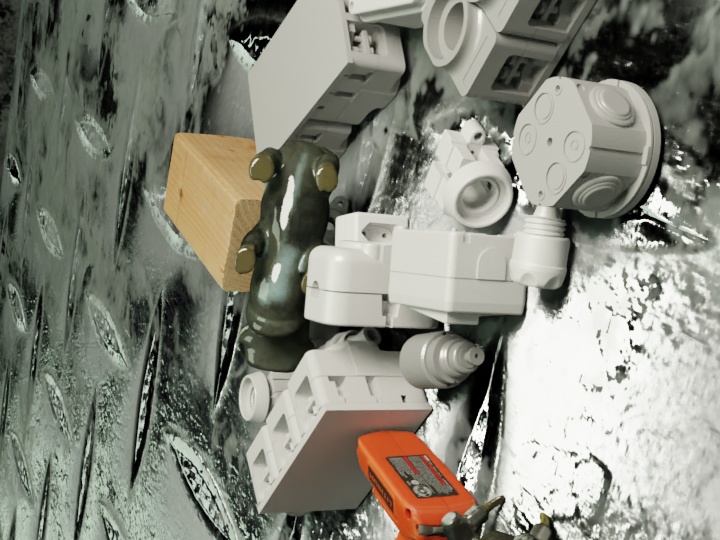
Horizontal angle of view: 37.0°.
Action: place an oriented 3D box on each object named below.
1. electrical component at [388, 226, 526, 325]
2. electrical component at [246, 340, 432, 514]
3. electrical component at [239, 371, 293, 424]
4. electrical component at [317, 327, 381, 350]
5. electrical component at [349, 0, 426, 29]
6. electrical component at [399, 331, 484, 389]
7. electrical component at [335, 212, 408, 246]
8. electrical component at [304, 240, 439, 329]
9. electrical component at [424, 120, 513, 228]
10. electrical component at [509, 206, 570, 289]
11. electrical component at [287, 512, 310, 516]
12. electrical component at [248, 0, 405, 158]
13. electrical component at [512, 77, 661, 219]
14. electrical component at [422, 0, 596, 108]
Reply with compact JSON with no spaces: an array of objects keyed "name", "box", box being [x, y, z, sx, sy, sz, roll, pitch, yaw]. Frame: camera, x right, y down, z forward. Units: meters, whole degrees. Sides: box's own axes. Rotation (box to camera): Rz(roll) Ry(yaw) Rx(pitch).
[{"name":"electrical component","box":[0.062,0.003,0.727,0.096,0.062,0.061,7,93,63]},{"name":"electrical component","box":[-0.021,0.125,0.843,0.150,0.089,0.061,-59,38,42]},{"name":"electrical component","box":[-0.078,0.118,0.991,0.066,0.055,0.048,-57,40,44]},{"name":"electrical component","box":[-0.006,0.069,0.871,0.062,0.048,0.048,-48,46,42]},{"name":"electrical component","box":[0.042,-0.223,0.795,0.113,0.057,0.078,15,101,62]},{"name":"electrical component","box":[0.060,0.062,0.748,0.078,0.040,0.040,-16,73,61]},{"name":"electrical component","box":[0.000,0.000,0.862,0.076,0.047,0.083,-7,81,63]},{"name":"electrical component","box":[0.011,0.010,0.788,0.054,0.095,0.059,10,96,63]},{"name":"electrical component","box":[0.075,-0.060,0.728,0.055,0.048,0.066,-113,36,-53]},{"name":"electrical component","box":[0.113,-0.020,0.661,0.035,0.035,0.061,19,103,62]},{"name":"electrical component","box":[-0.063,0.168,0.969,0.077,0.043,0.079,36,119,58]},{"name":"electrical component","box":[-0.030,-0.169,0.926,0.186,0.060,0.105,-41,52,54]},{"name":"electrical component","box":[0.129,-0.071,0.617,0.080,0.051,0.080,-12,76,62]},{"name":"electrical component","box":[0.100,-0.190,0.674,0.150,0.062,0.089,-61,37,40]}]
